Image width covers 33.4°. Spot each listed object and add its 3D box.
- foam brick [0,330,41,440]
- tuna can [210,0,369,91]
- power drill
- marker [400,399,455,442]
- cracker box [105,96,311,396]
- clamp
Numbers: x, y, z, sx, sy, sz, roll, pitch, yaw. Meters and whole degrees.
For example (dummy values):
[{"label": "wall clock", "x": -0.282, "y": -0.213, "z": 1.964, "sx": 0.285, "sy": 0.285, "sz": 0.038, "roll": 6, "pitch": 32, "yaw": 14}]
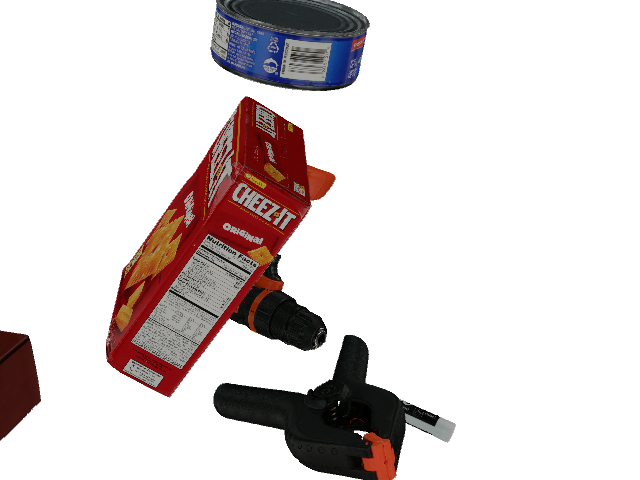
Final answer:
[{"label": "foam brick", "x": -0.225, "y": 0.098, "z": 0.684, "sx": 0.053, "sy": 0.051, "sz": 0.078, "roll": 7, "pitch": 29, "yaw": 22}, {"label": "tuna can", "x": -0.018, "y": -0.113, "z": 0.594, "sx": 0.086, "sy": 0.034, "sz": 0.086, "roll": 9, "pitch": 25, "yaw": -4}, {"label": "power drill", "x": -0.048, "y": 0.008, "z": 1.137, "sx": 0.185, "sy": 0.188, "sz": 0.057, "roll": 23, "pitch": 9, "yaw": 34}, {"label": "marker", "x": 0.066, "y": 0.153, "z": 0.987, "sx": 0.121, "sy": 0.020, "sz": 0.020, "roll": 23, "pitch": 7, "yaw": 17}, {"label": "cracker box", "x": -0.097, "y": 0.001, "z": 0.909, "sx": 0.072, "sy": 0.214, "sz": 0.164, "roll": 30, "pitch": 21, "yaw": -18}, {"label": "clamp", "x": -0.004, "y": 0.116, "z": 0.716, "sx": 0.120, "sy": 0.039, "sz": 0.171, "roll": -22, "pitch": 18, "yaw": -8}]
